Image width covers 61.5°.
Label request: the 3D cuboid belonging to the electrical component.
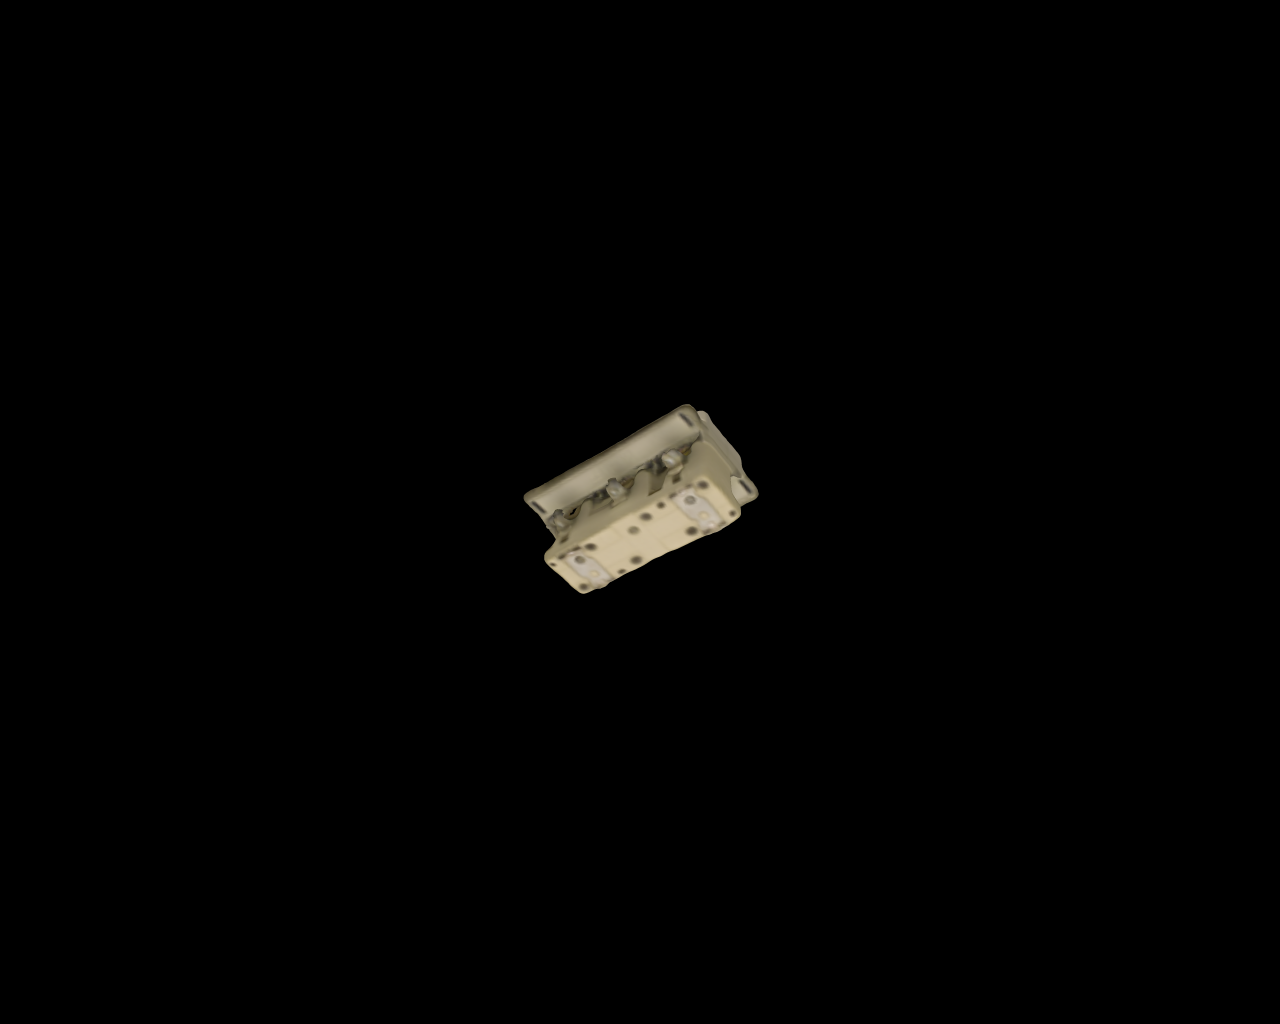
[{"bbox_3d":[0.001,-0.003,0.650,0.121,0.063,0.078,-27,-53,22],"label":"electrical component"}]
